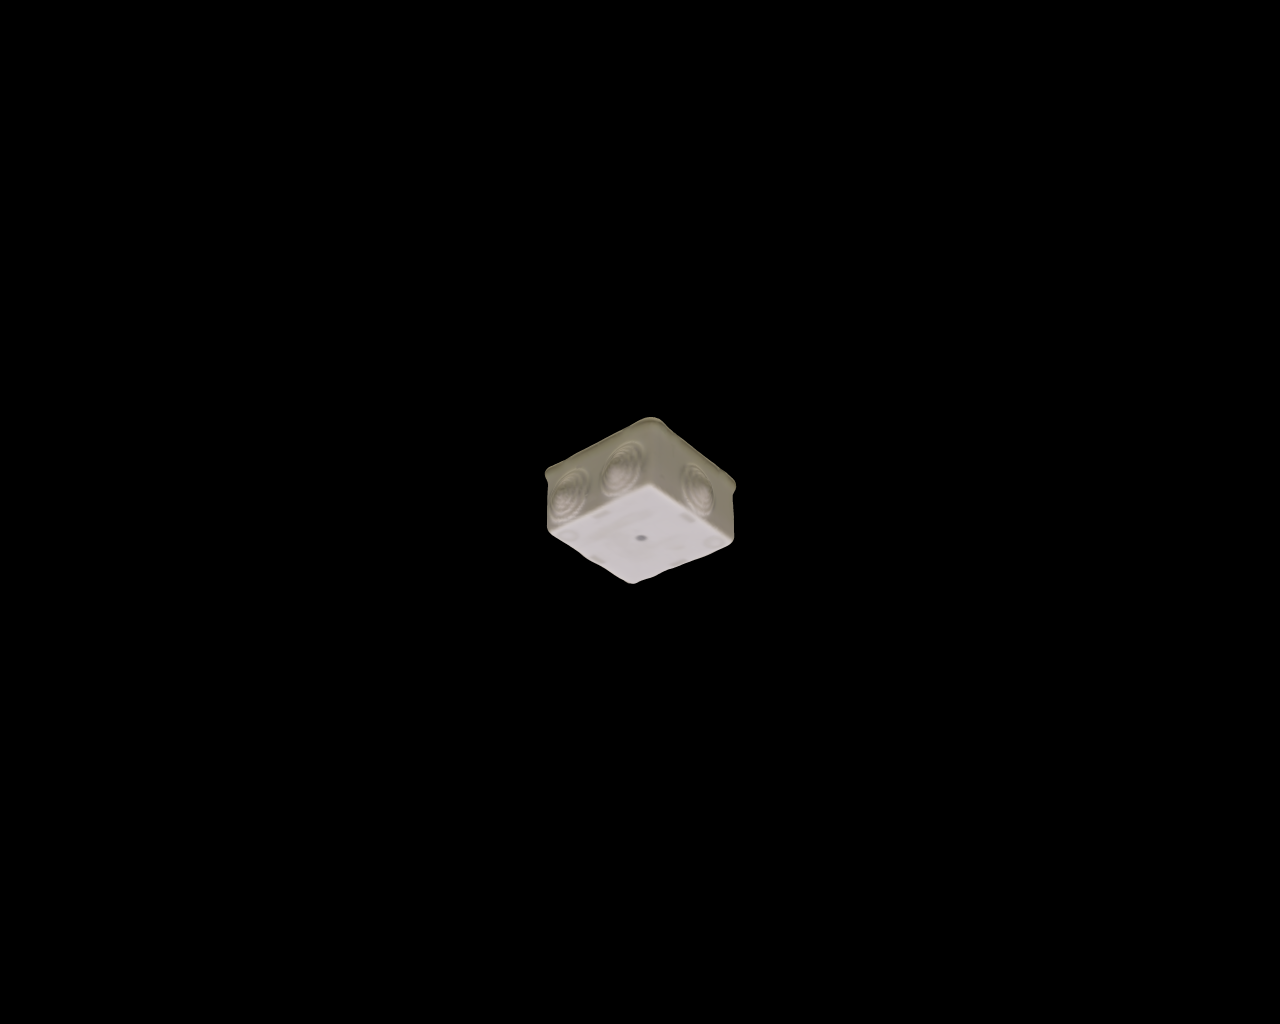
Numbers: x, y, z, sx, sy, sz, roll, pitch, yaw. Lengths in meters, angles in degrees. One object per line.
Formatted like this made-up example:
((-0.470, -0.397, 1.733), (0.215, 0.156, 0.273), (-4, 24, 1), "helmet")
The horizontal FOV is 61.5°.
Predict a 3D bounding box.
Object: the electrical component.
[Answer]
((0.001, -0.003, 0.650), (0.099, 0.048, 0.099), (-24, -41, 31), "electrical component")
